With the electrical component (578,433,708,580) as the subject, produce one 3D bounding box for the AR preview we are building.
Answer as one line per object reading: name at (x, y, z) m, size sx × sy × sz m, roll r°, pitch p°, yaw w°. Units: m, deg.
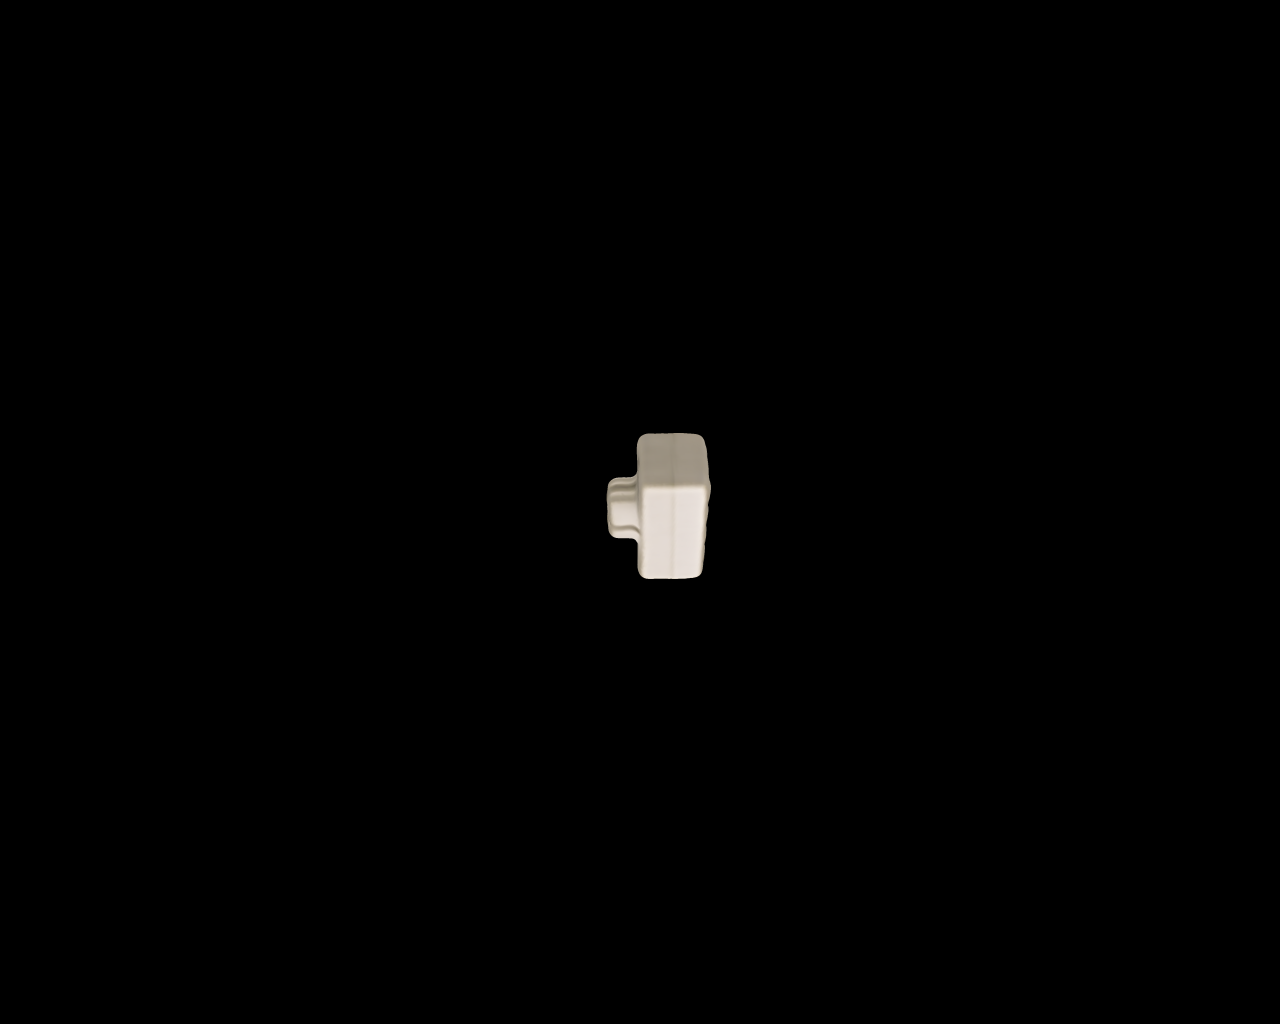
electrical component at (0.001, -0.003, 0.650) m, size 0.076 × 0.047 × 0.083 m, roll 0°, pitch -43°, yaw 0°
